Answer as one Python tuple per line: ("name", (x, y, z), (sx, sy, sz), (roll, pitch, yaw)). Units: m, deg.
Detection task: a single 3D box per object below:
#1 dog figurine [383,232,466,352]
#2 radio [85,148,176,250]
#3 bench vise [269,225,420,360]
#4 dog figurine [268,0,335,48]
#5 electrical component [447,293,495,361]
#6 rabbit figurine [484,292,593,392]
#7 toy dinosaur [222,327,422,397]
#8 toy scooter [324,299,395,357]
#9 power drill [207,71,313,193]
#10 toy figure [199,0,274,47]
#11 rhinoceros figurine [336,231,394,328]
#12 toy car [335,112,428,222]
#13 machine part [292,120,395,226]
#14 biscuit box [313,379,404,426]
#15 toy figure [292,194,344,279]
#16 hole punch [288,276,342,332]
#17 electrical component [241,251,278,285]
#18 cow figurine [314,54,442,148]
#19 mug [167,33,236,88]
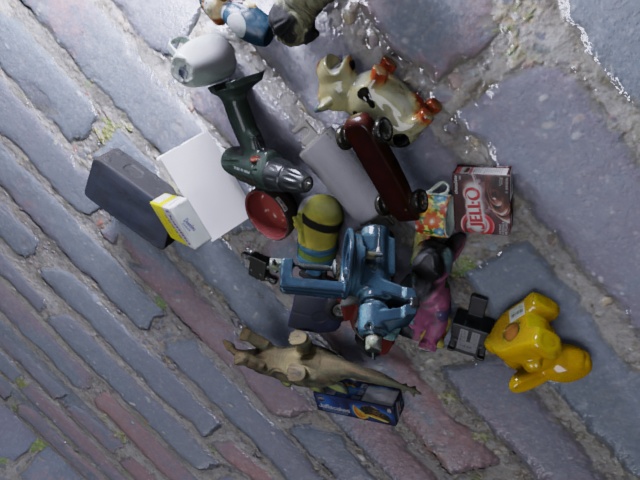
("dog figurine", (0.197, 0.084, 0.972), (0.109, 0.191, 0.219), (17, 93, 22))
("radio", (-0.409, -0.094, 1.206), (0.230, 0.073, 0.131), (34, 130, 3))
("bench vise", (0.034, 0.073, 0.878), (0.241, 0.223, 0.128), (6, 163, -3))
("dog figurine", (0.011, -0.366, 0.786), (0.172, 0.121, 0.190), (25, 143, 17))
("electrical component", (0.286, 0.162, 1.002), (0.075, 0.048, 0.119), (18, 129, 16))
("rabbit figurine", (0.386, 0.201, 0.932), (0.173, 0.122, 0.162), (27, 125, -14))
("toy dinosaur", (-0.022, 0.274, 1.175), (0.472, 0.105, 0.198), (6, 157, 31))
("toy scooter", (0.109, 0.149, 1.072), (0.135, 0.075, 0.183), (-37, 116, 12))
("power drill", (-0.109, -0.185, 0.944), (0.232, 0.086, 0.207), (12, 130, 49))
("toy figure", (-0.144, -0.374, 0.882), (0.154, 0.058, 0.064), (33, 109, 9))
("rhinoceros figurine", (0.087, 0.070, 0.993), (0.112, 0.073, 0.190), (12, 87, -7))
("toy car", (0.102, -0.111, 0.841), (0.089, 0.053, 0.202), (-7, 129, 43))
("machine part", (0.046, -0.111, 0.936), (0.243, 0.079, 0.079), (49, 130, -6))
("biscuit box", (0.087, 0.369, 1.242), (0.203, 0.059, 0.062), (3, 121, 28))
("toy figure", (0.000, -0.005, 1.032), (0.089, 0.082, 0.179), (8, 120, 11))
("hole punch", (-0.003, 0.137, 1.123), (0.116, 0.092, 0.142), (22, 125, 11))
("electrical component", (-0.134, 0.060, 1.186), (0.094, 0.021, 0.063), (24, 130, 13))
("cow figurine", (0.077, -0.219, 0.845), (0.195, 0.085, 0.127), (38, 130, -5))
("mug", (-0.216, -0.313, 0.928), (0.109, 0.107, 0.081), (39, 130, -2))
